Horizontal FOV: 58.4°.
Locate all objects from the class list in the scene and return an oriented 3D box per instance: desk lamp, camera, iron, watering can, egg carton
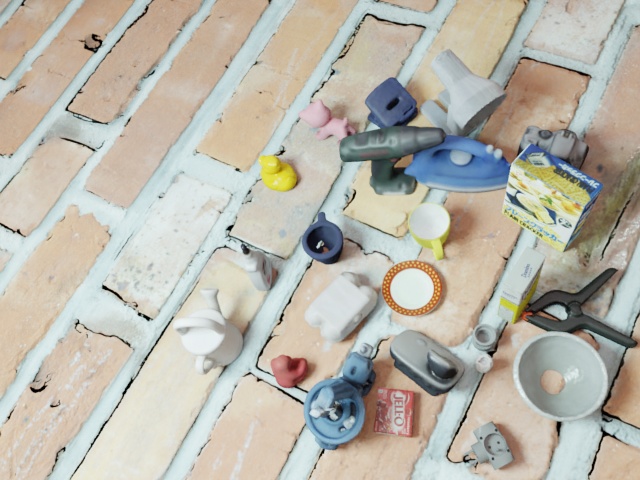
[{"bbox_3d":[0.316,-0.320,1.304,0.118,0.214,0.203,-35,64,-5],"label":"desk lamp"},{"bbox_3d":[0.502,-0.174,1.263,0.142,0.101,0.137,21,71,20],"label":"camera"},{"bbox_3d":[0.323,-0.187,1.282,0.257,0.142,0.119,11,68,16],"label":"iron"},{"bbox_3d":[-0.238,0.187,1.192,0.101,0.194,0.172,-20,63,2],"label":"watering can"},{"bbox_3d":[0.046,0.144,1.225,0.107,0.069,0.150,38,78,24],"label":"egg carton"}]

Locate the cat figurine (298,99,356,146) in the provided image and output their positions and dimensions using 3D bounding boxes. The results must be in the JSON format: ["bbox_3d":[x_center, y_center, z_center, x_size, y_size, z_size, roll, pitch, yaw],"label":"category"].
[{"bbox_3d":[0.017,-0.296,1.407,0.127,0.118,0.067,19,71,19],"label":"cat figurine"}]

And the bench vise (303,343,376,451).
[{"bbox_3d":[0.030,0.283,1.080,0.121,0.220,0.207,5,67,14],"label":"bench vise"}]

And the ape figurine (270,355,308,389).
[{"bbox_3d":[-0.070,0.263,1.181,0.077,0.092,0.076,23,72,20],"label":"ape figurine"}]

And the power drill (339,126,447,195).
[{"bbox_3d":[0.163,-0.181,1.274,0.229,0.209,0.075,0,66,11],"label":"power drill"}]

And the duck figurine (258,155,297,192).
[{"bbox_3d":[-0.108,-0.170,1.391,0.104,0.086,0.077,34,76,23],"label":"duck figurine"}]

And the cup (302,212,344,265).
[{"bbox_3d":[0.012,0.005,1.282,0.091,0.095,0.117,-7,64,8],"label":"cup"}]

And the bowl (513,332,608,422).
[{"bbox_3d":[0.449,0.263,1.087,0.167,0.075,0.167,-4,65,9],"label":"bowl"}]

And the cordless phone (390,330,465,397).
[{"bbox_3d":[0.202,0.220,1.094,0.147,0.185,0.094,31,75,23],"label":"cordless phone"}]

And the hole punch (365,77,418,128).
[{"bbox_3d":[0.177,-0.329,1.405,0.109,0.091,0.101,-43,65,-10],"label":"hole punch"}]

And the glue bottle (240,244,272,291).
[{"bbox_3d":[-0.143,0.049,1.248,0.037,0.173,0.078,-7,64,8],"label":"glue bottle"}]
